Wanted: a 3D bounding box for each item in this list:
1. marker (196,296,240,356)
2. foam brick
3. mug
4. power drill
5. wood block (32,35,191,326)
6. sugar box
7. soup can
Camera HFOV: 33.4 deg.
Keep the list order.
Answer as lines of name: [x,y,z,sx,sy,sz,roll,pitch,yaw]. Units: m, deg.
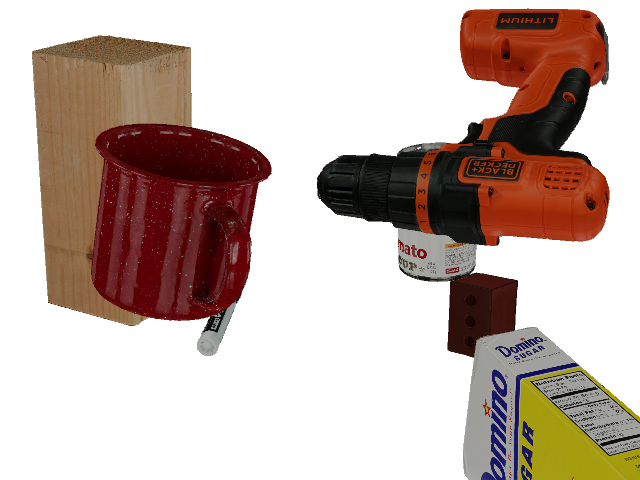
marker: [-0.092,0.071,0.992,0.020,0.020,0.121,0,23,8]
foam brick: [0.166,0.078,1.095,0.053,0.078,0.051,11,17,40]
mug: [-0.071,-0.005,0.565,0.093,0.081,0.117,-6,28,-38]
power drill: [0.106,-0.077,0.704,0.185,0.187,0.057,7,-39,22]
wood block: [-0.162,-0.050,0.848,0.091,0.206,0.090,12,23,24]
sugar box: [0.132,0.125,0.525,0.048,0.093,0.176,-10,27,-24]
soup can: [0.099,-0.025,0.901,0.068,0.102,0.068,-2,22,1]
